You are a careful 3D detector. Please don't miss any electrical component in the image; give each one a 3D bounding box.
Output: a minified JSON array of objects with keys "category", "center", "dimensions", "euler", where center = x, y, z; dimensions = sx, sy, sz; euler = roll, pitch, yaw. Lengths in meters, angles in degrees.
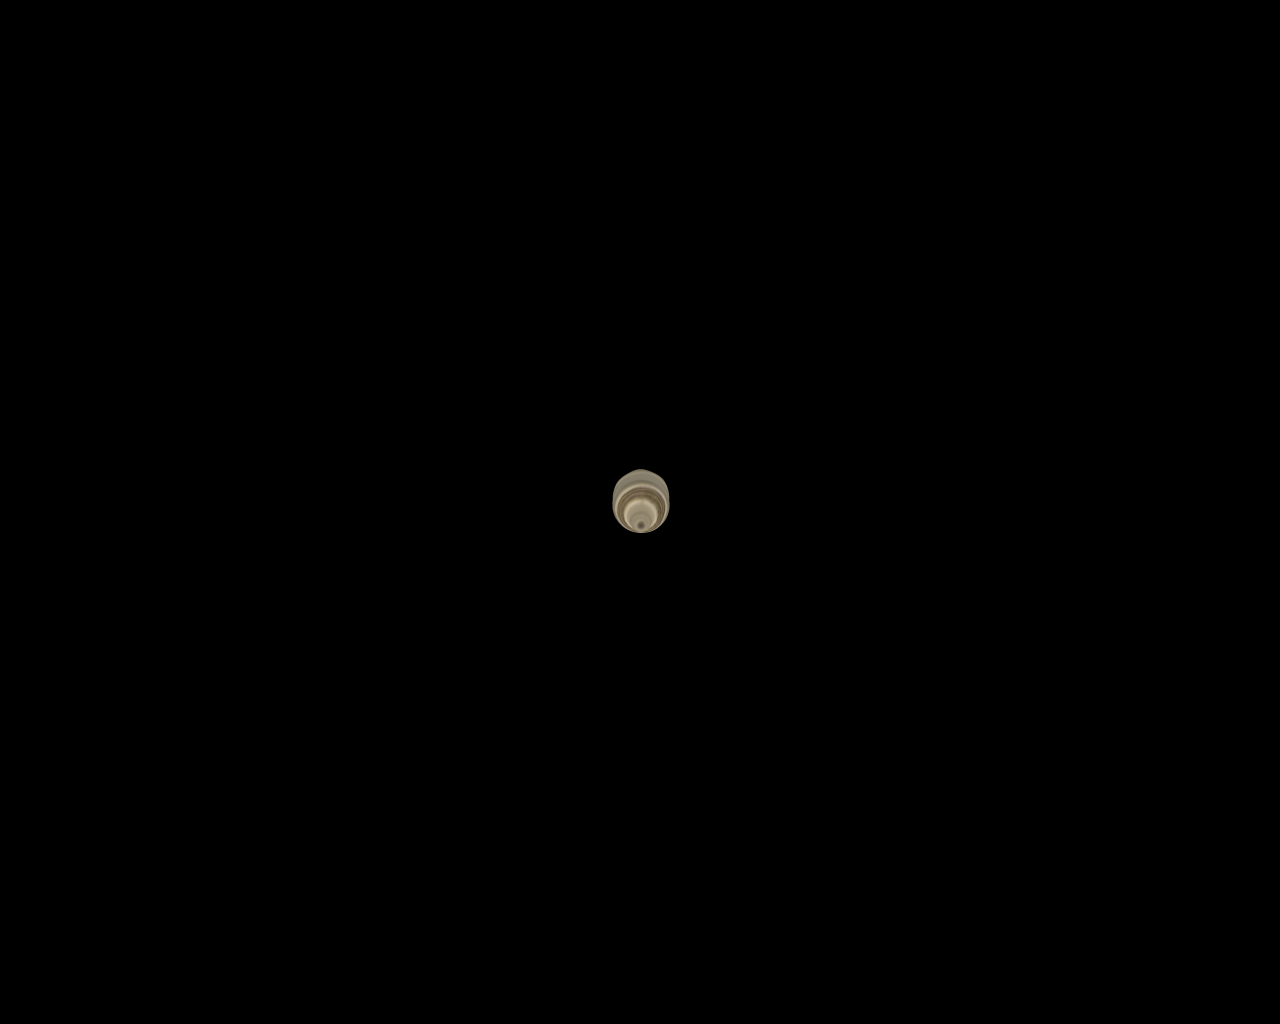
[{"category":"electrical component","center":[0.001,-0.003,0.650],"dimensions":[0.035,0.035,0.061],"euler":[0,20,0]}]
